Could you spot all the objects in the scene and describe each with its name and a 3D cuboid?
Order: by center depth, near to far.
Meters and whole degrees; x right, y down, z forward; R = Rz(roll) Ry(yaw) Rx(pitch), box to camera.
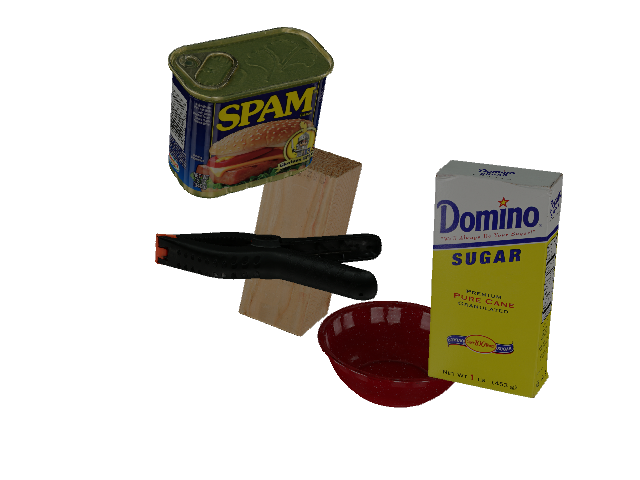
[{"bbox_3d":[-0.048,-0.081,0.689,0.101,0.084,0.057,-17,49,-27],"label":"can of meat"},{"bbox_3d":[0.136,0.030,0.842,0.093,0.176,0.048,8,24,24],"label":"sugar box"},{"bbox_3d":[-0.043,0.017,0.943,0.210,0.036,0.164,3,12,-3],"label":"clamp"},{"bbox_3d":[0.077,0.122,1.085,0.162,0.055,0.162,2,25,-1],"label":"bowl"},{"bbox_3d":[-0.026,-0.003,1.302,0.090,0.206,0.090,19,22,16],"label":"wood block"}]
